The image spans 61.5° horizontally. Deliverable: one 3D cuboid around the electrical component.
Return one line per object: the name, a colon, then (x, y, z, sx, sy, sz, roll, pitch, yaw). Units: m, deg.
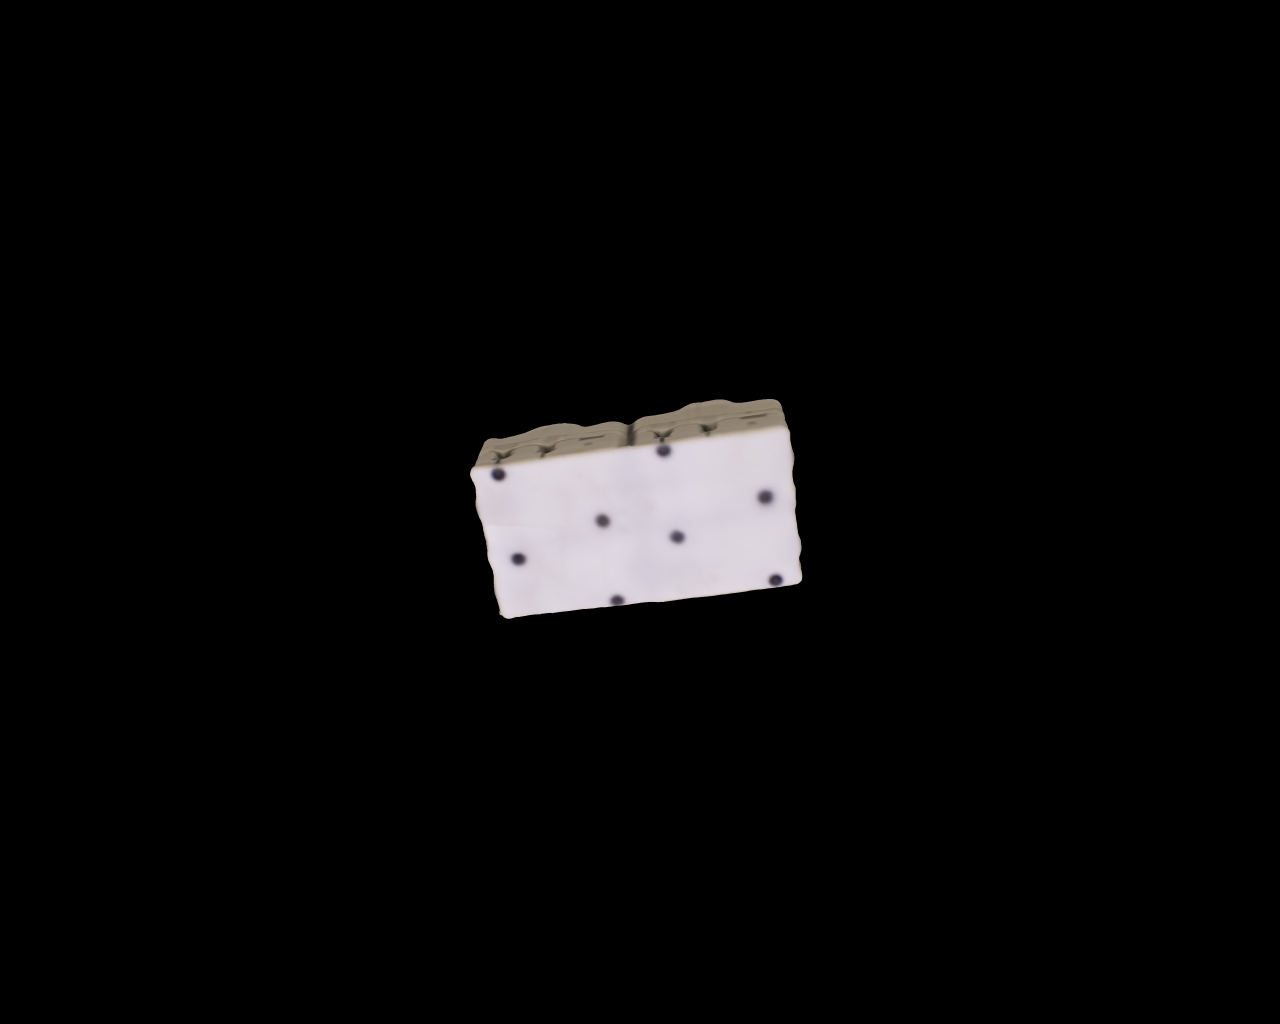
electrical component: (0.001, -0.003, 0.650, 0.186, 0.105, 0.060, -8, 24, 3)
